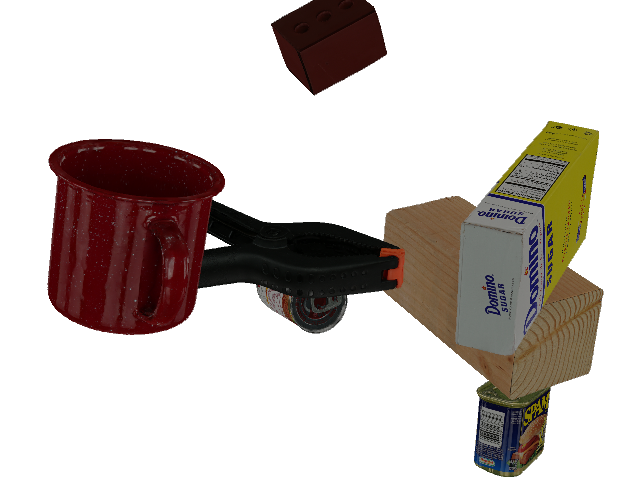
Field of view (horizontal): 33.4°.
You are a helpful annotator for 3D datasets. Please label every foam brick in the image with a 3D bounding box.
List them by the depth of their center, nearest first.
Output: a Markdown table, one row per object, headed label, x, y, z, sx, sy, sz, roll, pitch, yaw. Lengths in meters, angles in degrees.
| label | x | y | z | sx | sy | sz | roll | pitch | yaw |
| --- | --- | --- | --- | --- | --- | --- | --- | --- | --- |
| foam brick | 0.008 | -0.171 | 0.908 | 0.078 | 0.051 | 0.053 | -31 | 47 | -9 |

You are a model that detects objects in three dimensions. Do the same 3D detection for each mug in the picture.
| label | x | y | z | sx | sy | sz | roll | pitch | yaw |
| --- | --- | --- | --- | --- | --- | --- | --- | --- | --- |
| mug | -0.097 | 0.003 | 0.569 | 0.093 | 0.081 | 0.117 | -3 | 25 | -32 |

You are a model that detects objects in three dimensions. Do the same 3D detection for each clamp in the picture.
| label | x | y | z | sx | sy | sz | roll | pitch | yaw |
| --- | --- | --- | --- | --- | --- | --- | --- | --- | --- |
| clamp | -0.040 | 0.005 | 0.822 | 0.210 | 0.036 | 0.164 | 3 | 25 | 4 |

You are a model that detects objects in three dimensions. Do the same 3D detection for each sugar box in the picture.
| label | x | y | z | sx | sy | sz | roll | pitch | yaw |
| --- | --- | --- | --- | --- | --- | --- | --- | --- | --- |
| sugar box | 0.144 | -0.006 | 0.725 | 0.048 | 0.093 | 0.176 | 12 | 32 | 22 |

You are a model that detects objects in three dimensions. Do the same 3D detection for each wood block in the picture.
| label | x | y | z | sx | sy | sz | roll | pitch | yaw |
| --- | --- | --- | --- | --- | --- | --- | --- | --- | --- |
| wood block | 0.149 | 0.044 | 0.977 | 0.090 | 0.090 | 0.206 | -13 | 31 | -26 |

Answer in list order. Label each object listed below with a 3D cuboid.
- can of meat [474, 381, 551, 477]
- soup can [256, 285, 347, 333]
| label | x | y | z | sx | sy | sz | roll | pitch | yaw |
| --- | --- | --- | --- | --- | --- | --- | --- | --- | --- |
| can of meat | 0.203 | 0.191 | 1.125 | 0.058 | 0.084 | 0.101 | 12 | 16 | 31 |
| soup can | -0.022 | 0.058 | 1.195 | 0.068 | 0.068 | 0.102 | 0 | 11 | -26 |
